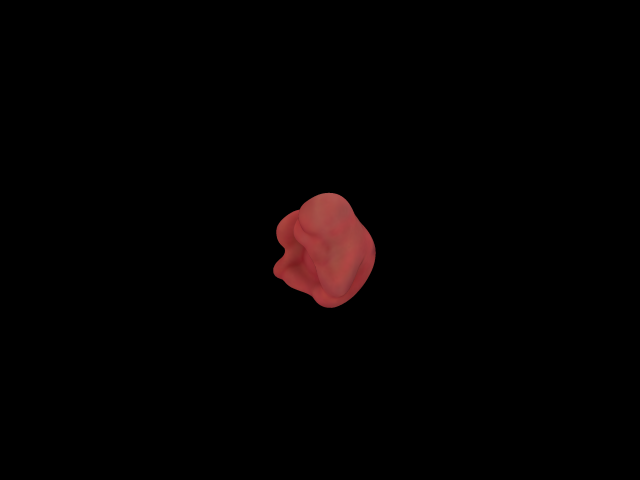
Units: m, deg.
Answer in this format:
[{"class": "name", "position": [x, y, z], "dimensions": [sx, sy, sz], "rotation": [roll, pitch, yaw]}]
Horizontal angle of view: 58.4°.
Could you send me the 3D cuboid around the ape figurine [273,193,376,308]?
[{"class": "ape figurine", "position": [0.004, 0.001, 0.400], "dimensions": [0.076, 0.092, 0.077], "rotation": [-10, 53, -7]}]
